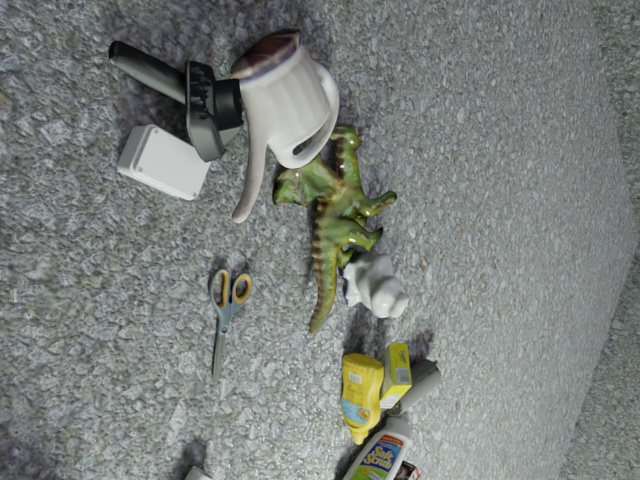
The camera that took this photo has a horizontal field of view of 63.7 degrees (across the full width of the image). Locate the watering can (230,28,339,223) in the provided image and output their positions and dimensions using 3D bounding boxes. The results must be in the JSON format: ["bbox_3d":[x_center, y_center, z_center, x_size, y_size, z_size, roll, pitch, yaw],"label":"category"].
[{"bbox_3d":[-0.075,-0.208,0.858,0.354,0.104,0.220,-54,130,-35],"label":"watering can"}]

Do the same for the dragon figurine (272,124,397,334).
[{"bbox_3d":[0.003,-0.050,1.000,0.240,0.121,0.416,36,68,-24],"label":"dragon figurine"}]

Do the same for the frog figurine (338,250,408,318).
[{"bbox_3d":[0.128,0.094,1.081,0.123,0.160,0.137,-1,98,-47],"label":"frog figurine"}]
